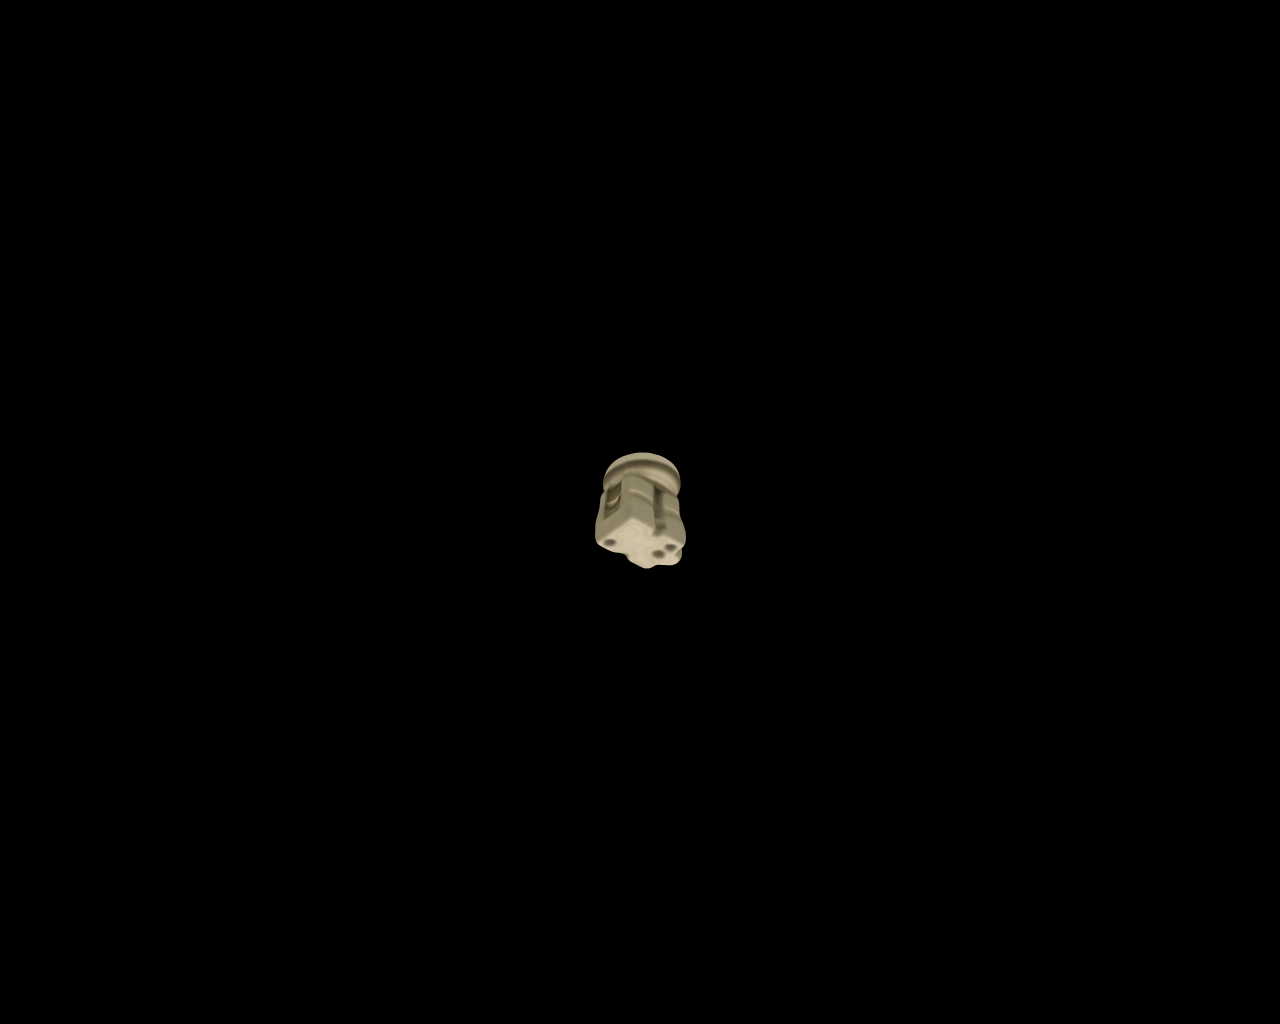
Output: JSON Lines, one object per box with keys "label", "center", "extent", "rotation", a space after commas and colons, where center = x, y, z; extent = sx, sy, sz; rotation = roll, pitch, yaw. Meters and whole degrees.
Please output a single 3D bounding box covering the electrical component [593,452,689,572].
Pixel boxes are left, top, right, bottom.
{"label": "electrical component", "center": [0.001, -0.003, 0.650], "extent": [0.066, 0.055, 0.048], "rotation": [29, -46, -33]}
